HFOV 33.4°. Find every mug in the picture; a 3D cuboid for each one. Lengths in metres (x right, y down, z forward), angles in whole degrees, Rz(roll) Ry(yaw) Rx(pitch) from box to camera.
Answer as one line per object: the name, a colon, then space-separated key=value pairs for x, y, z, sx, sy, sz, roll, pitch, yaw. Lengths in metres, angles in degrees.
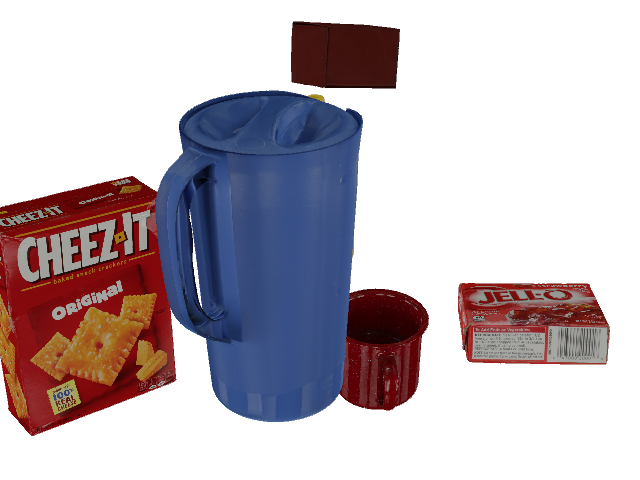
mug: x=0.056 y=0.111 z=0.995 sx=0.093 sy=0.081 sz=0.117 roll=-5 pitch=32 yaw=-9

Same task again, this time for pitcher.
pitcher: x=-0.043 y=0.018 z=0.816 sx=0.149 sy=0.243 sz=0.145 roll=-2 pitch=26 yaw=-4

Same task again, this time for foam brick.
foam brick: x=0.021 y=-0.156 z=0.898 sx=0.078 sy=0.051 sz=0.053 roll=-5 pitch=16 yaw=-35

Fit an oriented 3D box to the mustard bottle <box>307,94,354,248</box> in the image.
mustard bottle: x=-0.006 y=-0.058 z=1.117 sx=0.096 sy=0.192 sz=0.058 roll=-21 pitch=31 yaw=-38

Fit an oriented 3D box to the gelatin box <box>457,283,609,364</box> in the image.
gelatin box: x=0.135 y=0.052 z=0.688 sx=0.089 sy=0.030 sz=0.073 roll=1 pitch=18 yaw=4

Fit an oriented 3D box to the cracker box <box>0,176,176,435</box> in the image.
cracker box: x=-0.231 y=0.062 z=1.040 sx=0.163 sy=0.214 sz=0.072 roll=-17 pitch=28 yaw=-32
